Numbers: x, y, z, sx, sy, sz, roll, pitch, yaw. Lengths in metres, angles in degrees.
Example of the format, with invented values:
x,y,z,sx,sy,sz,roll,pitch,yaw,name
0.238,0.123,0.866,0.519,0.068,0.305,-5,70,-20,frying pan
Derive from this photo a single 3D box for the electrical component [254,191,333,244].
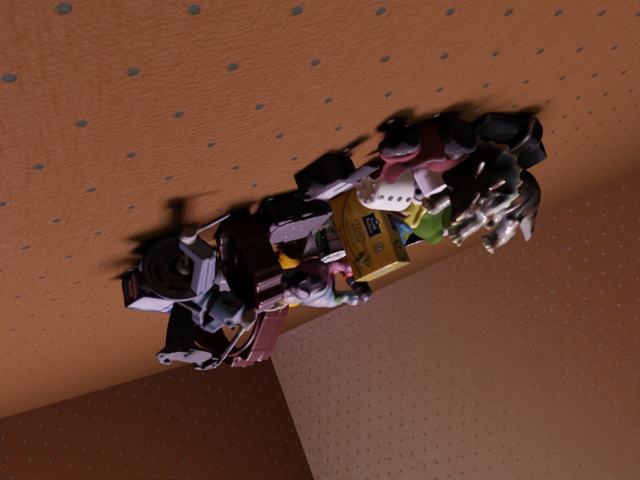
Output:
x,y,z,sx,sy,sz,roll,pitch,yaw,name
-0.047,-0.041,0.960,0.134,0.058,0.115,-15,168,-26,electrical component

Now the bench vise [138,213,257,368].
x,y,z,sx,sy,sz,roll,pitch,yaw,name
-0.193,0.061,0.852,0.129,0.224,0.240,-42,168,-31,bench vise

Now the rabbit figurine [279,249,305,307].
x,y,z,sx,sy,sz,roll,pitch,yaw,name
-0.063,0.083,1.282,0.162,0.122,0.173,16,131,2,rabbit figurine

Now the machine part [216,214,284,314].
x,y,z,sx,sy,sz,roll,pitch,yaw,name
-0.123,0.045,0.941,0.056,0.179,0.179,-18,168,-28,machine part

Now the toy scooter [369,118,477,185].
x,y,z,sx,sy,sz,roll,pitch,yaw,name
0.152,-0.134,0.855,0.184,0.075,0.135,-10,163,-31,toy scooter

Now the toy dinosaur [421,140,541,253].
x,y,z,sx,sy,sz,roll,pitch,yaw,name
0.338,-0.077,0.999,0.404,0.131,0.192,2,144,-42,toy dinosaur

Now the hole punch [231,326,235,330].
x,y,z,sx,sy,sz,roll,pitch,yaw,name
-0.229,0.148,1.310,0.116,0.142,0.092,-13,173,33,hole punch

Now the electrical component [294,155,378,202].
x,y,z,sx,sy,sz,roll,pitch,yaw,name
0.027,-0.103,0.837,0.119,0.048,0.075,-31,165,35,electrical component

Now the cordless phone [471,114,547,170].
x,y,z,sx,sy,sz,roll,pitch,yaw,name
0.317,-0.176,0.999,0.184,0.089,0.146,3,155,-38,cordless phone

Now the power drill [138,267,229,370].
x,y,z,sx,sy,sz,roll,pitch,yaw,name
-0.220,0.129,0.996,0.232,0.207,0.086,18,150,-35,power drill

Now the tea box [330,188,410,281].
x,y,z,sx,sy,sz,roll,pitch,yaw,name
0.093,-0.015,1.031,0.098,0.169,0.068,-29,161,27,tea box

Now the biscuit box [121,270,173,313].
x,y,z,sx,sy,sz,roll,pitch,yaw,name
-0.293,0.107,1.077,0.059,0.063,0.202,-29,154,26,biscuit box

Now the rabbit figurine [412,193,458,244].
x,y,z,sx,sy,sz,roll,pitch,yaw,name
0.256,-0.081,1.146,0.121,0.159,0.170,0,142,-35,rabbit figurine

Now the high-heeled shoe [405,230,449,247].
x,y,z,sx,sy,sz,roll,pitch,yaw,name
0.216,-0.008,1.320,0.249,0.086,0.145,1,-137,47,high-heeled shoe

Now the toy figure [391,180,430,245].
x,y,z,sx,sy,sz,roll,pitch,yaw,name
0.157,-0.044,1.094,0.180,0.082,0.089,-63,-169,0,toy figure

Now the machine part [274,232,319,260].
x,y,z,sx,sy,sz,roll,pitch,yaw,name
-0.002,-0.003,1.149,0.079,0.079,0.243,-31,163,38,machine part

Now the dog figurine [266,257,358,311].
x,y,z,sx,sy,sz,roll,pitch,yaw,name
-0.042,0.090,1.112,0.219,0.108,0.192,-2,180,-32,dog figurine

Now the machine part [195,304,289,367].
x,y,z,sx,sy,sz,roll,pitch,yaw,name
-0.182,0.158,1.173,0.087,0.202,0.201,12,103,-59,machine part
